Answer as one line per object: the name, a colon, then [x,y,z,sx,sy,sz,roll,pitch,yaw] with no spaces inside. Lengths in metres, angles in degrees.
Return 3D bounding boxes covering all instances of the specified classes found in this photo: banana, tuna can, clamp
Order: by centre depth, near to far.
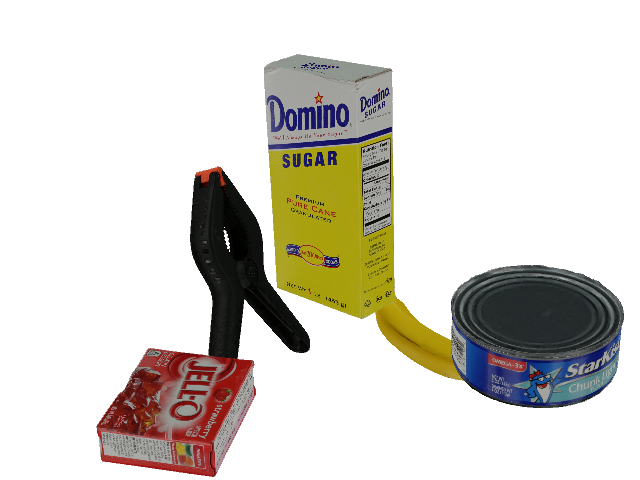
tuna can: [0.109,0.048,0.545,0.086,0.034,0.086,-3,28,1]
clamp: [-0.072,0.035,1.001,0.036,0.210,0.164,-12,0,29]
banana: [0.107,0.101,1.090,0.069,0.037,0.198,4,17,-40]

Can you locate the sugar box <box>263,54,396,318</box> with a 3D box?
sugar box: [0.007,-0.040,0.771,0.093,0.176,0.048,17,31,41]

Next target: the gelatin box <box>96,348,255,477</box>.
gelatin box: [-0.087,0.104,0.662,0.073,0.030,0.089,5,29,13]
